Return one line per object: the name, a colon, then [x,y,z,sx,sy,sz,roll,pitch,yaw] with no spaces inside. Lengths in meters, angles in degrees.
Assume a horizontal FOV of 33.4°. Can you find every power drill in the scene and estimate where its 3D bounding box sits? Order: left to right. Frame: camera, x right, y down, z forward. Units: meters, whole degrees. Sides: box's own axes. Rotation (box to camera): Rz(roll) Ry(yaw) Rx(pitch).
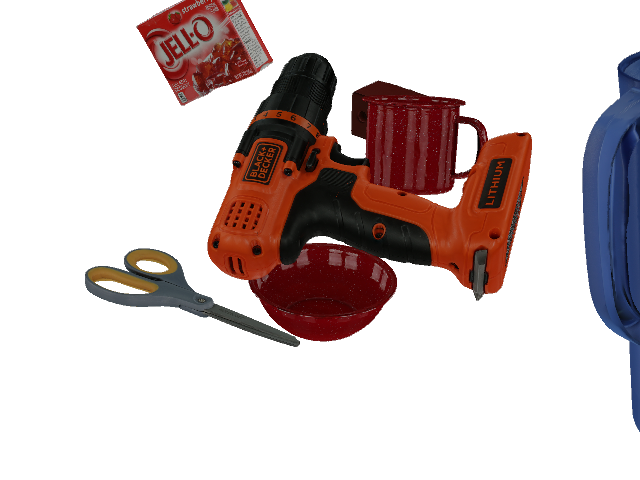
power drill: [0.037,-0.043,0.688,0.188,0.184,0.057,9,-34,15]

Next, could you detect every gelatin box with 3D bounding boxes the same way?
gelatin box: [-0.091,-0.153,0.832,0.089,0.073,0.030,-15,21,39]

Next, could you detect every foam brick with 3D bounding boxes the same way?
foam brick: [0.079,-0.140,1.199,0.078,0.053,0.051,23,37,34]

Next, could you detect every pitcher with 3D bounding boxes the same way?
pitcher: [0.232,0.010,0.624,0.149,0.243,0.144,1,22,16]

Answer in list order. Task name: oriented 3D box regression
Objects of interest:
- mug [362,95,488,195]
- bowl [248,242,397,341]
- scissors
mug: [0.093,-0.086,0.960,0.117,0.081,0.093,7,13,21]
bowl: [0.002,0.063,1.167,0.162,0.055,0.162,1,28,-1]
scissors: [-0.106,0.046,0.940,0.202,0.016,0.096,12,29,7]
